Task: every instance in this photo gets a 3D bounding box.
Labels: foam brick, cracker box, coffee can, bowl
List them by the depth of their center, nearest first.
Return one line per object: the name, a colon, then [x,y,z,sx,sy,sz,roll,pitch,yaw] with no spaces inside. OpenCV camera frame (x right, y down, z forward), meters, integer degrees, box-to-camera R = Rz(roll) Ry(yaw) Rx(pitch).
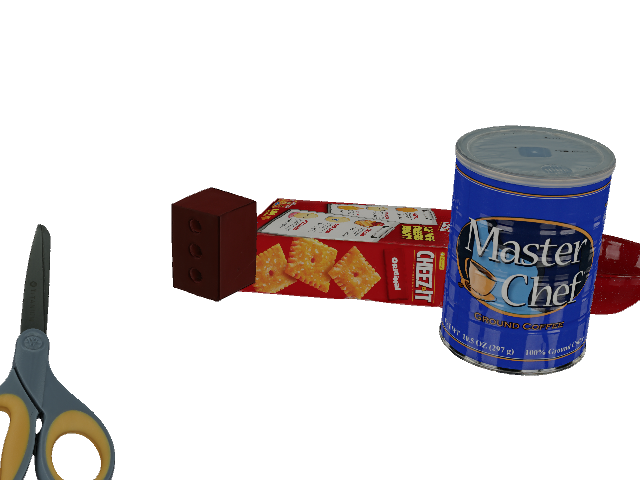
coffee can: [0.137,0.005,0.719,0.103,0.140,0.103,2,24,-1]
foam brick: [-0.089,0.003,0.899,0.053,0.078,0.051,16,25,33]
bowl: [0.273,0.035,1.101,0.162,0.055,0.162,5,17,-2]
cracker box: [0.035,0.011,1.122,0.214,0.072,0.164,5,15,12]

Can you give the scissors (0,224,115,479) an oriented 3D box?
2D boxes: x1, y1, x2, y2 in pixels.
scissors: [-0.150,0.074,0.619,0.096,0.201,0.016,17,-44,-5]
